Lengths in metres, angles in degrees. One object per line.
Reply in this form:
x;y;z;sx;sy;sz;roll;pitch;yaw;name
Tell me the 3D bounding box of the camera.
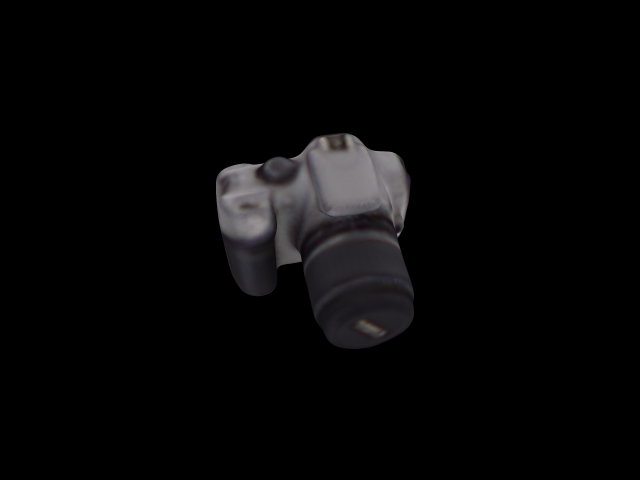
0.004;0.001;0.400;0.143;0.101;0.136;-9;54;-7;camera
